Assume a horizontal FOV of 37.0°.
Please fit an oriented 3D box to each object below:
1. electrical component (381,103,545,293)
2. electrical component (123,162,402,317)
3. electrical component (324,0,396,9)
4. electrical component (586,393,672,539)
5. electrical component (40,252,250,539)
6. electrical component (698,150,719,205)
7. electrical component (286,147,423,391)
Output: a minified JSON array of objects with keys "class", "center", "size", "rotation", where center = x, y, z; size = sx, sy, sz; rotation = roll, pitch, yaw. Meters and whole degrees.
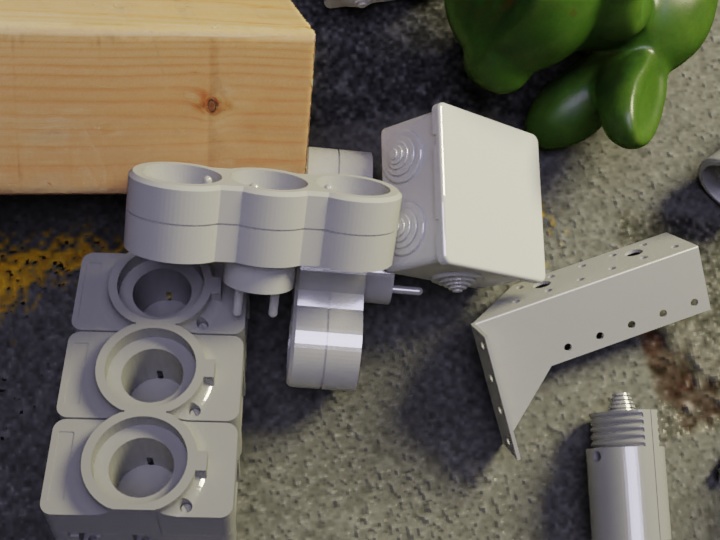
[{"class":"electrical component","center":[0.057,-0.037,0.605],"size":[0.100,0.048,0.099],"rotation":[10,74,-44]},{"class":"electrical component","center":[-0.050,-0.011,0.549],"size":[0.138,0.052,0.073],"rotation":[3,108,-16]},{"class":"electrical component","center":[0.014,-0.212,0.658],"size":[0.100,0.048,0.099],"rotation":[-9,79,-5]},{"class":"electrical component","center":[0.149,0.110,0.603],"size":[0.043,0.043,0.081],"rotation":[-1,78,-4]},{"class":"electrical component","center":[-0.106,0.065,0.560],"size":[0.089,0.061,0.150],"rotation":[2,55,-3]},{"class":"electrical component","center":[0.241,-0.070,0.648],"size":[0.044,0.044,0.065],"rotation":[43,75,6]},{"class":"electrical component","center":[0.000,0.000,0.612],"size":[0.074,0.052,0.138],"rotation":[5,78,-5]}]
